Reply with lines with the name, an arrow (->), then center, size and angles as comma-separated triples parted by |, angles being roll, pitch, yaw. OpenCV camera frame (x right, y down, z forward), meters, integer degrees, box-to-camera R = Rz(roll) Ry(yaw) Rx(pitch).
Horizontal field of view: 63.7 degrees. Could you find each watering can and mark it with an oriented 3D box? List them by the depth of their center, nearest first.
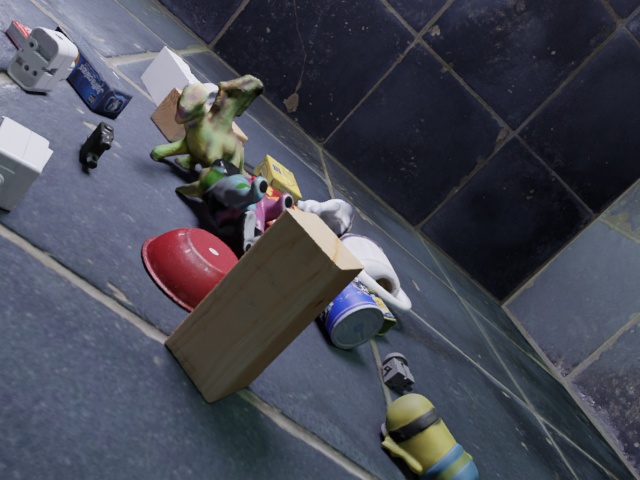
watering can -> 0.091, 0.054, 1.254 | 0.344, 0.103, 0.228 | 37, 14, -25

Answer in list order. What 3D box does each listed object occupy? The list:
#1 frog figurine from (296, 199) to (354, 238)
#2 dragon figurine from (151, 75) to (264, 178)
frog figurine -> 0.004, -0.069, 1.372 | 0.159, 0.124, 0.136 | 33, -19, -8
dragon figurine -> -0.182, -0.215, 1.038 | 0.123, 0.240, 0.411 | 41, 15, 12
